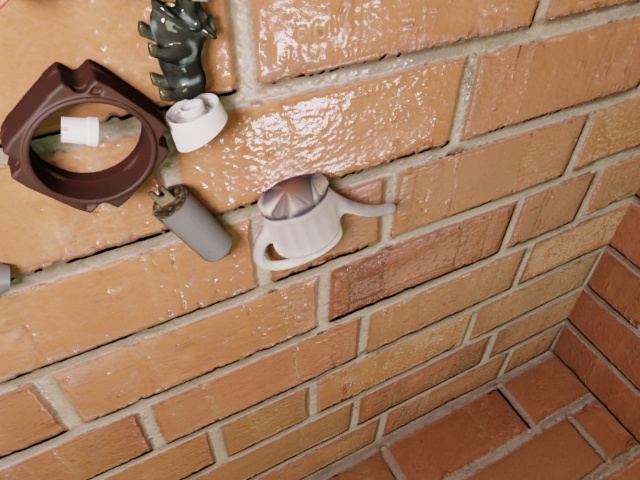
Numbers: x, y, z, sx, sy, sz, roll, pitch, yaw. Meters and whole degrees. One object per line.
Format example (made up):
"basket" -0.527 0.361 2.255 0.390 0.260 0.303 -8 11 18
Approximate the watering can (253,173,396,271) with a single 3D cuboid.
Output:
"watering can" 0.003 -0.056 1.115 0.349 0.219 0.106 -28 49 -9
